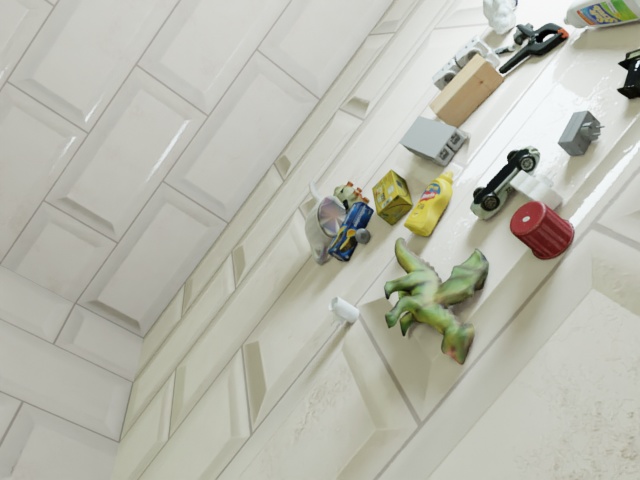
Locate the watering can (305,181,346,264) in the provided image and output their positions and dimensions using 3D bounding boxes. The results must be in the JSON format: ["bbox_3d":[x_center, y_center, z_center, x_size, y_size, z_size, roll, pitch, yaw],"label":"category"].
[{"bbox_3d":[0.006,-0.092,1.838,0.220,0.104,0.354,136,135,-58],"label":"watering can"}]

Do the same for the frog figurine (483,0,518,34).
[{"bbox_3d":[0.580,-0.734,1.674,0.136,0.123,0.161,71,-142,-74],"label":"frog figurine"}]

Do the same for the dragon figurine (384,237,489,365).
[{"bbox_3d":[0.268,0.097,1.160,0.241,0.120,0.421,-22,38,26],"label":"dragon figurine"}]
